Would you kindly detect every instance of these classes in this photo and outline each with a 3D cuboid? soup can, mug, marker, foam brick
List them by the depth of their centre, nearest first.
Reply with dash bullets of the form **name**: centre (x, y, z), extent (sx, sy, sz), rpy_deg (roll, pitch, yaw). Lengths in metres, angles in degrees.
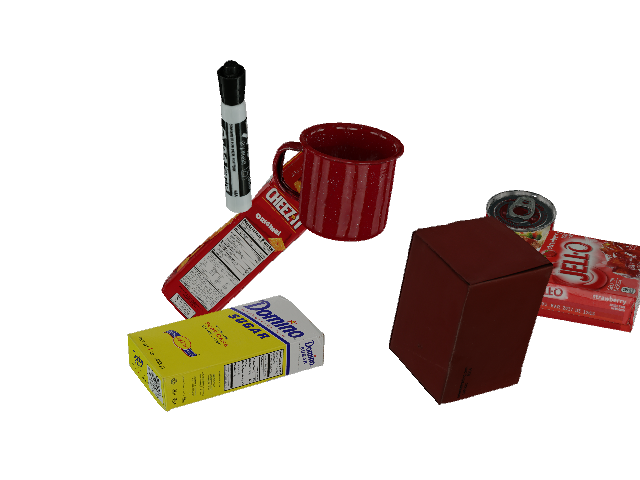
- **foam brick**: centre (0.074, 0.035, 0.542), extent (0.052, 0.078, 0.051), rpy_deg (-10, 38, -27)
- **marker**: centre (-0.059, -0.071, 0.736), extent (0.020, 0.121, 0.020), rpy_deg (0, 42, 0)
- **mug**: centre (0.012, -0.054, 0.959), extent (0.117, 0.081, 0.093), rpy_deg (13, 27, 11)
- **soup can**: centre (0.197, 0.010, 1.070), extent (0.068, 0.102, 0.068), rpy_deg (-1, 37, 0)

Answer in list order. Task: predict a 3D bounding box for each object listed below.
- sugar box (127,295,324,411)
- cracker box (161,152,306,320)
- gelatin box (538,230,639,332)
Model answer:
- **sugar box**: centre (-0.094, 0.109, 1.068), extent (0.176, 0.048, 0.093), rpy_deg (-16, 32, -26)
- **cracker box**: centre (-0.071, -0.012, 1.230), extent (0.214, 0.072, 0.164), rpy_deg (-43, 4, 27)
- **gelatin box**: centre (0.183, 0.026, 0.730), extent (0.073, 0.030, 0.089), rpy_deg (11, 25, 20)
